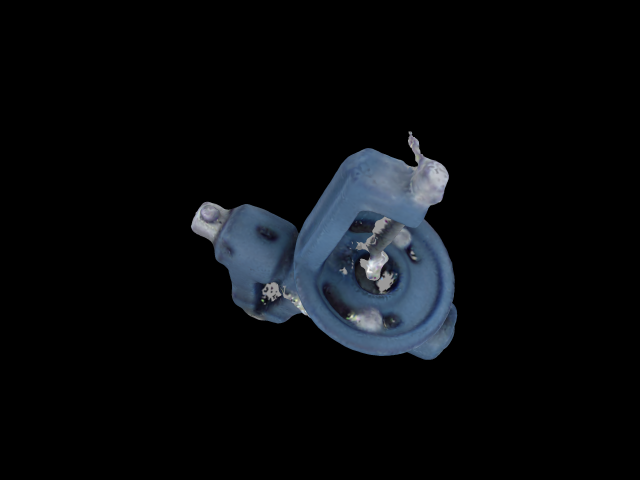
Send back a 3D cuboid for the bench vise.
[{"bbox_3d":[0.003,0.012,0.394,0.207,0.220,0.121,2,60,1],"label":"bench vise"}]
